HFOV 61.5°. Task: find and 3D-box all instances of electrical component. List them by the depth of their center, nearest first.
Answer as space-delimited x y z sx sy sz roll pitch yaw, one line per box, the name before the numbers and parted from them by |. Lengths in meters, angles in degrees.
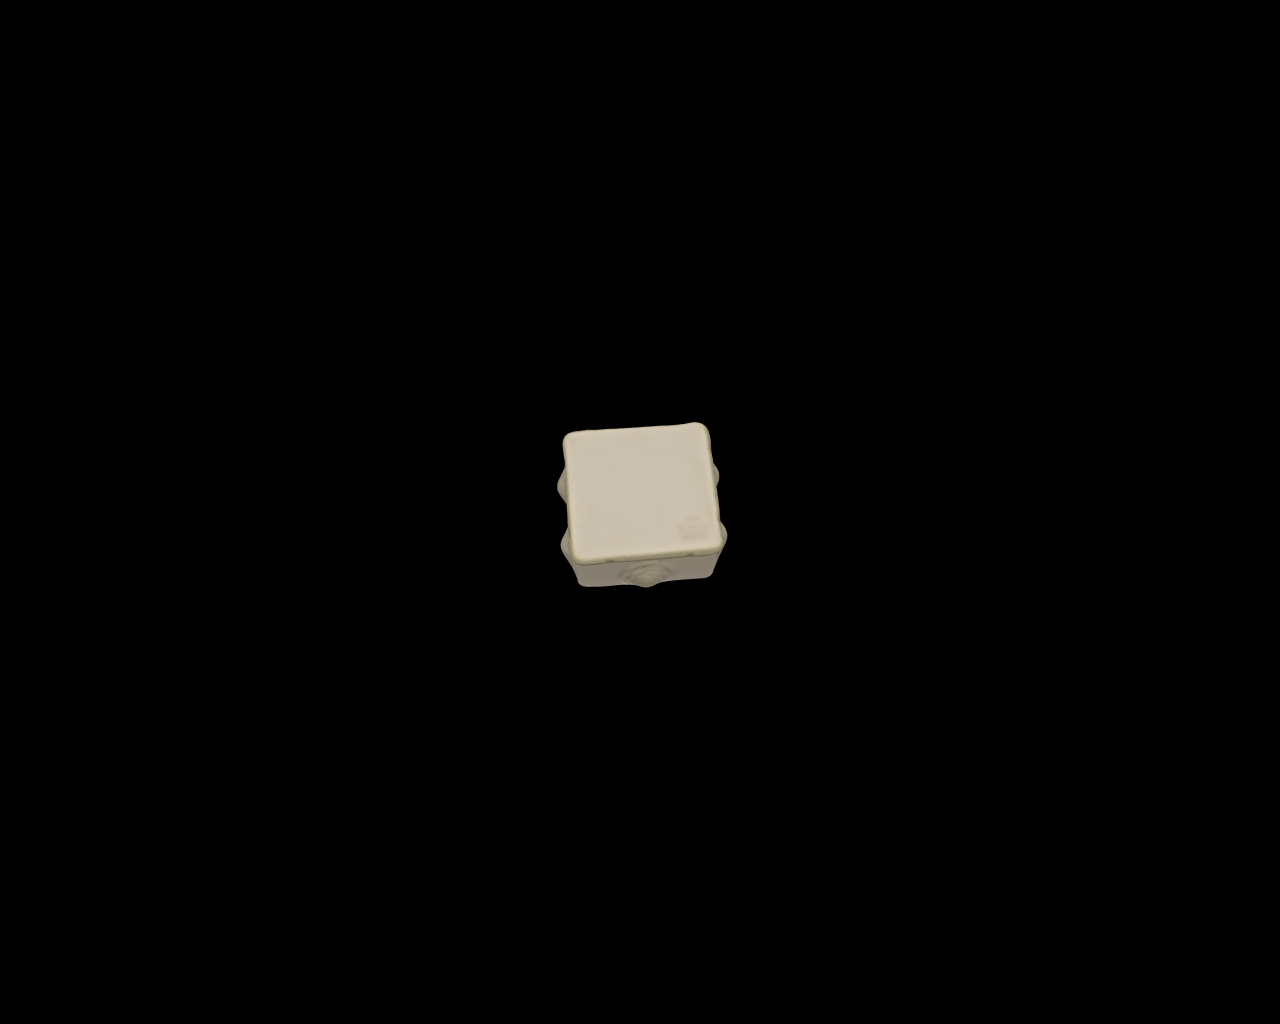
electrical component | 0.001 -0.003 0.650 0.100 0.100 0.048 -4 -28 -2
